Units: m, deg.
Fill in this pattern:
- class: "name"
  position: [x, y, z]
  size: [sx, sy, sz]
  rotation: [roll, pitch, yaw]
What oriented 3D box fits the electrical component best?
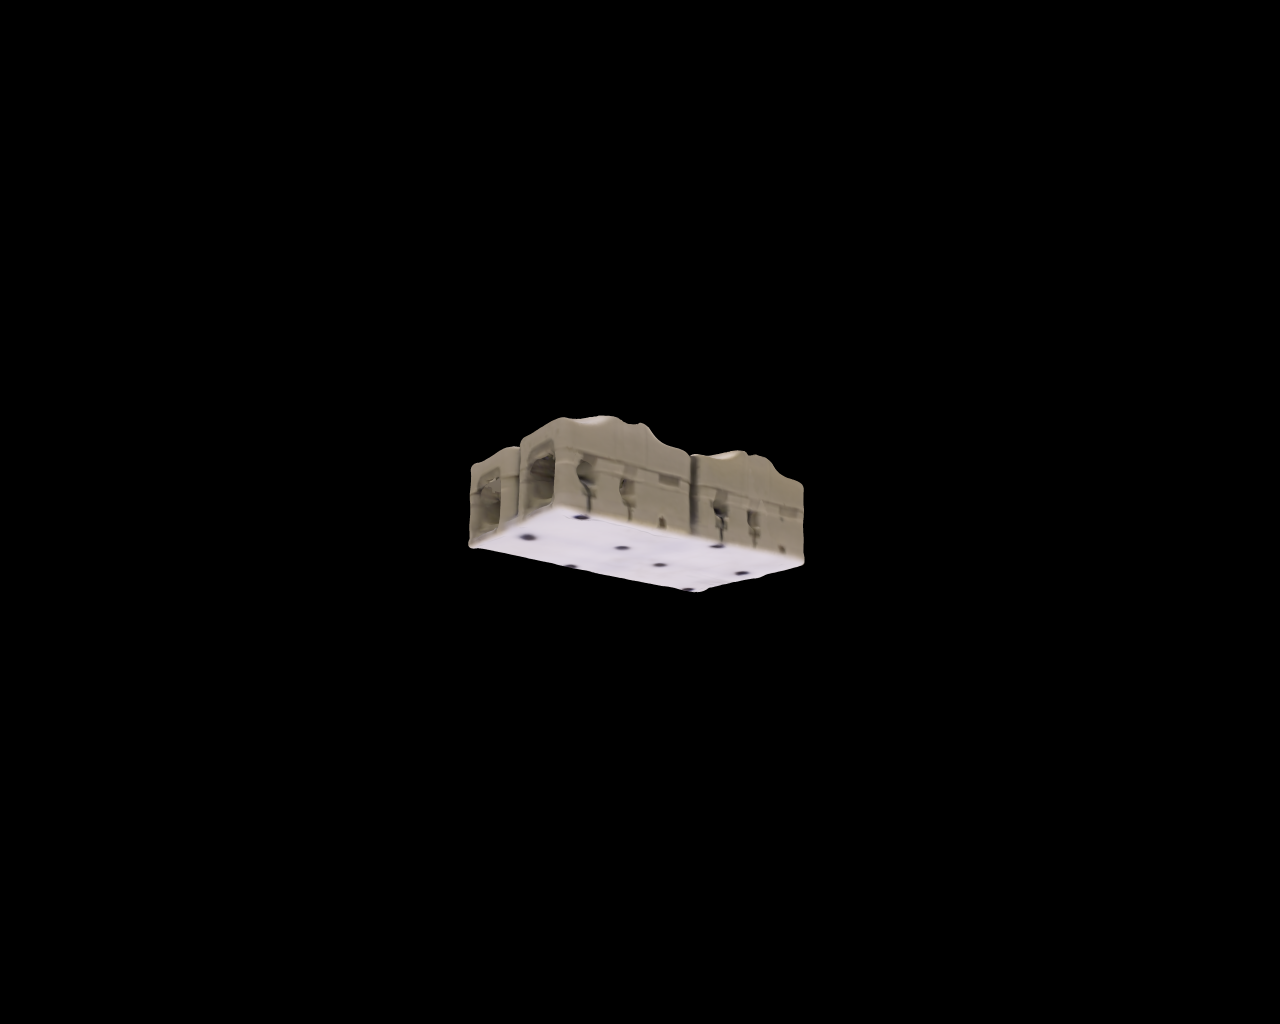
- class: "electrical component"
  position: [0.001, -0.003, 0.650]
  size: [0.186, 0.060, 0.105]
  rotation: [13, -22, -36]
